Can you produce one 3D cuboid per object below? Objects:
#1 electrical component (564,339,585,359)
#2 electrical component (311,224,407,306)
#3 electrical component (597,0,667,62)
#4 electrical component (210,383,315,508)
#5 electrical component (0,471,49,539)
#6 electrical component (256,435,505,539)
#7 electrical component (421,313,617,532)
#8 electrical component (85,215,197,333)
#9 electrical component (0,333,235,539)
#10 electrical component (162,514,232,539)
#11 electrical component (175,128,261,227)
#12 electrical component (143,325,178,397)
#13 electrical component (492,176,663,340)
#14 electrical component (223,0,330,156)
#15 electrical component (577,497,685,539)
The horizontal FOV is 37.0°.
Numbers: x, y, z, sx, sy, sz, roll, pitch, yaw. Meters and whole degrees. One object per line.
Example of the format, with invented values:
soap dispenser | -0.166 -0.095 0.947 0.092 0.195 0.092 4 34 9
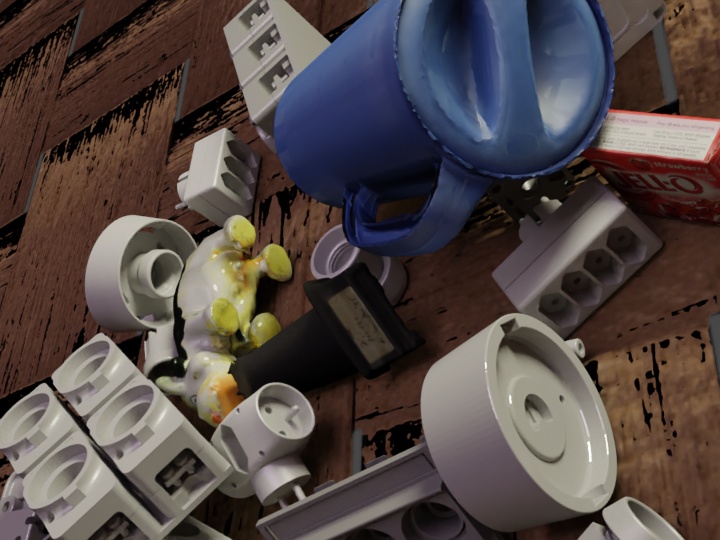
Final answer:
electrical component | 0.099 0.051 0.620 0.061 0.035 0.035 -17 51 33
electrical component | 0.000 0.000 0.741 0.045 0.055 0.045 -26 46 30
electrical component | 0.134 -0.168 0.716 0.113 0.078 0.057 -42 43 14
electrical component | -0.058 0.128 0.707 0.079 0.043 0.077 57 130 22
electrical component | -0.245 0.205 0.830 0.054 0.059 0.095 -18 50 36
electrical component | 0.014 0.142 0.608 0.121 0.078 0.063 -30 15 26
electrical component | 0.078 0.084 0.563 0.060 0.108 0.108 -32 43 34
electrical component | -0.180 0.004 0.890 0.064 0.099 0.099 1 63 39
electrical component | -0.177 0.117 0.730 0.105 0.060 0.186 -43 30 -13
electrical component | -0.102 0.204 0.682 0.121 0.079 0.063 12 93 49
electrical component | -0.132 -0.074 0.936 0.077 0.047 0.065 -21 49 34
electrical component | -0.153 0.071 0.855 0.040 0.040 0.046 -41 35 14
electrical component | 0.119 -0.016 0.638 0.083 0.047 0.075 -46 39 12
electrical component | -0.055 -0.152 0.883 0.062 0.089 0.150 -39 41 17
electrical component | 0.126 0.143 0.516 0.055 0.048 0.066 -53 38 12
